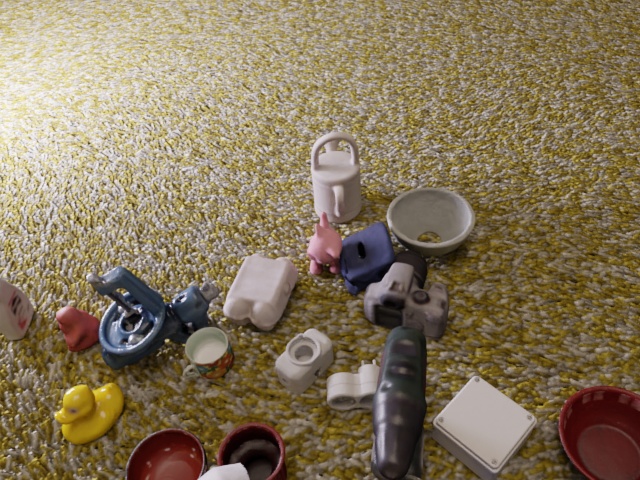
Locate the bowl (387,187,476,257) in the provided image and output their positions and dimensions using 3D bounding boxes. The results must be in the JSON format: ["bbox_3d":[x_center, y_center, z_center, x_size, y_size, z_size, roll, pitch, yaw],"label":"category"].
[{"bbox_3d":[0.213,-0.023,1.112,0.167,0.075,0.167,-2,46,3],"label":"bowl"}]

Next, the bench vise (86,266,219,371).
[{"bbox_3d":[-0.281,0.100,0.937,0.208,0.220,0.121,-37,54,-27],"label":"bench vise"}]

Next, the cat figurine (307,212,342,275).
[{"bbox_3d":[0.010,0.004,1.074,0.067,0.118,0.127,-3,46,3],"label":"cat figurine"}]

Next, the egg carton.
[{"bbox_3d":[-0.104,0.092,1.034,0.107,0.069,0.150,8,48,13],"label":"egg carton"}]

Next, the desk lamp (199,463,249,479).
[{"bbox_3d":[-0.162,0.366,0.675,0.203,0.214,0.117,-16,47,-9],"label":"desk lamp"}]

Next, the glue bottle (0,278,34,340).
[{"bbox_3d":[-0.557,0.097,0.997,0.037,0.173,0.078,-7,46,-1],"label":"glue bottle"}]

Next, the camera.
[{"bbox_3d":[0.160,0.081,0.998,0.143,0.101,0.137,12,49,16],"label":"camera"}]

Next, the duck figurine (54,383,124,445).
[{"bbox_3d":[-0.360,0.256,0.888,0.077,0.086,0.105,31,56,30],"label":"duck figurine"}]

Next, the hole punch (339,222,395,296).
[{"bbox_3d":[0.086,0.032,1.059,0.101,0.091,0.108,-9,46,-3],"label":"hole punch"}]

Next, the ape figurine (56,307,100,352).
[{"bbox_3d":[-0.425,0.148,0.993,0.076,0.092,0.077,-4,46,2],"label":"ape figurine"}]

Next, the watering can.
[{"bbox_3d":[0.029,-0.141,1.159,0.101,0.194,0.172,-23,48,-16],"label":"watering can"}]

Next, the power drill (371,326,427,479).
[{"bbox_3d":[0.108,0.243,0.772,0.075,0.209,0.229,4,47,9],"label":"power drill"}]
